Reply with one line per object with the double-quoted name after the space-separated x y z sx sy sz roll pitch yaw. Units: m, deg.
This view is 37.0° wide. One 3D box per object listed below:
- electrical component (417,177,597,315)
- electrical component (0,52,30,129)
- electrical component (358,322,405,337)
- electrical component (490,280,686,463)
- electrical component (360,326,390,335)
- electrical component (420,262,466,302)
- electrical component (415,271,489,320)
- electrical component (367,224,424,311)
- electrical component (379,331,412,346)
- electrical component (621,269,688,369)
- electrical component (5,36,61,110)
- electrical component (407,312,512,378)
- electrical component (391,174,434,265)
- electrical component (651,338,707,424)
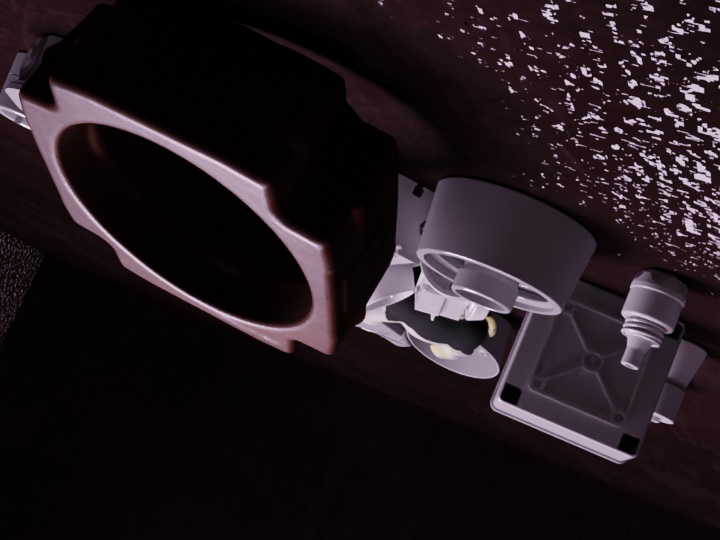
0.088 -0.008 0.681 0.108 0.060 0.108 23 171 4 "electrical component"
-0.255 -0.138 0.851 0.055 0.047 0.055 23 171 4 "electrical component"
0.013 0.031 1.105 0.096 0.061 0.062 18 170 31 "electrical component"
0.166 0.071 0.789 0.109 0.108 0.056 23 169 7 "electrical component"
0.023 0.044 1.184 0.055 0.055 0.047 21 174 19 "electrical component"
0.072 -0.005 0.768 0.055 0.055 0.047 22 175 9 "electrical component"
0.077 0.012 0.855 0.055 0.066 0.048 17 -154 -5 "electrical component"
0.022 -0.016 0.793 0.079 0.077 0.044 -14 168 -31 "electrical component"
0.029 0.056 1.266 0.079 0.043 0.077 21 171 16 "electrical component"
0.180 0.032 0.674 0.035 0.061 0.035 23 171 4 "electrical component"
-0.208 -0.128 0.772 0.080 0.051 0.080 23 171 4 "electrical component"
0.098 0.063 1.060 0.099 0.064 0.099 23 171 4 "electrical component"
0.002 -0.043 0.729 0.089 0.050 0.056 27 170 -18 "electrical component"
0.236 0.086 0.832 0.044 0.065 0.044 23 171 4 "electrical component"
